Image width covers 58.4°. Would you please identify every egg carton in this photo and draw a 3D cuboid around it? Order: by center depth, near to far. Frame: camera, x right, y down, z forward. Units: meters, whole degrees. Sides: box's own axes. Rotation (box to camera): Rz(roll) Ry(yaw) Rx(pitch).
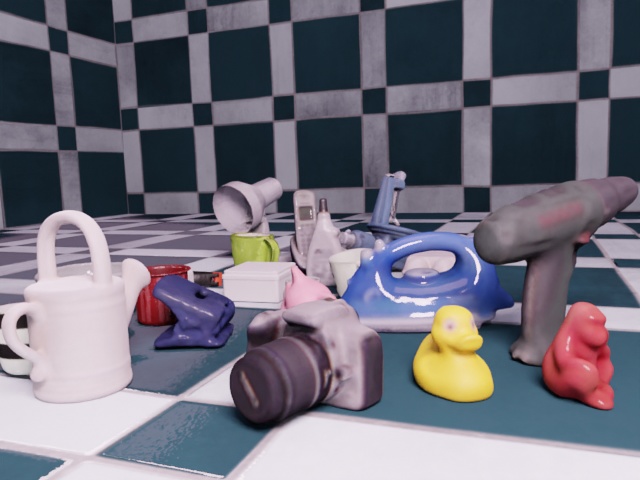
[{"bbox_3d":[0.215,0.057,1.065,0.107,0.069,0.151,0,7,18],"label":"egg carton"}]

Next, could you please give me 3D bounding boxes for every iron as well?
[{"bbox_3d":[0.140,0.053,0.826,0.258,0.141,0.118,-3,7,-6],"label":"iron"}]

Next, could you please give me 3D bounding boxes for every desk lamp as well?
[{"bbox_3d":[-0.151,-0.042,1.381,0.117,0.213,0.204,3,8,33],"label":"desk lamp"}]

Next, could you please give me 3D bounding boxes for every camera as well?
[{"bbox_3d":[-0.029,0.112,0.552,0.142,0.101,0.137,4,9,40],"label":"camera"}]

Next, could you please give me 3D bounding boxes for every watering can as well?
[{"bbox_3d":[-0.260,0.064,0.624,0.101,0.194,0.173,-1,7,5],"label":"watering can"}]

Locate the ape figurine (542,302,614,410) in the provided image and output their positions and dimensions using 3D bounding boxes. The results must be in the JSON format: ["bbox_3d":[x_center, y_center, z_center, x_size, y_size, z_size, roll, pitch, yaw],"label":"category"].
[{"bbox_3d":[0.256,0.107,0.556,0.078,0.092,0.076,-6,8,-31],"label":"ape figurine"}]

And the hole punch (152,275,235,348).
[{"bbox_3d":[-0.169,0.093,0.784,0.101,0.091,0.108,-2,7,1],"label":"hole punch"}]

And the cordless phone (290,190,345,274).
[{"bbox_3d":[0.004,-0.021,1.286,0.148,0.185,0.094,-5,8,-20],"label":"cordless phone"}]

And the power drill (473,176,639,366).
[{"bbox_3d":[0.281,0.034,0.667,0.230,0.208,0.075,-5,8,-26],"label":"power drill"}]

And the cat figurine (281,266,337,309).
[{"bbox_3d":[-0.021,0.086,0.690,0.067,0.118,0.127,-4,7,-17],"label":"cat figurine"}]

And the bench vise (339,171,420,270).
[{"bbox_3d":[0.138,-0.033,1.203,0.121,0.220,0.208,3,9,36],"label":"bench vise"}]

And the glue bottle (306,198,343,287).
[{"bbox_3d":[0.010,0.004,1.128,0.078,0.173,0.037,0,7,14],"label":"glue bottle"}]

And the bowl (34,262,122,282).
[{"bbox_3d":[-0.390,0.085,0.977,0.167,0.075,0.167,-2,7,0],"label":"bowl"}]

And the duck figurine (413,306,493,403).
[{"bbox_3d":[0.136,0.109,0.592,0.078,0.086,0.104,-4,7,-15],"label":"duck figurine"}]
